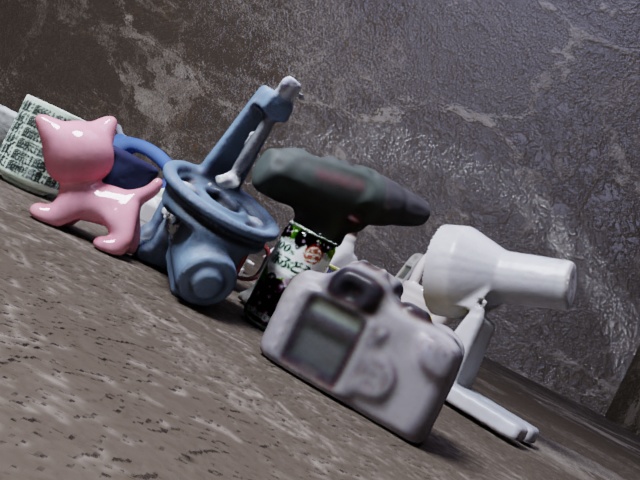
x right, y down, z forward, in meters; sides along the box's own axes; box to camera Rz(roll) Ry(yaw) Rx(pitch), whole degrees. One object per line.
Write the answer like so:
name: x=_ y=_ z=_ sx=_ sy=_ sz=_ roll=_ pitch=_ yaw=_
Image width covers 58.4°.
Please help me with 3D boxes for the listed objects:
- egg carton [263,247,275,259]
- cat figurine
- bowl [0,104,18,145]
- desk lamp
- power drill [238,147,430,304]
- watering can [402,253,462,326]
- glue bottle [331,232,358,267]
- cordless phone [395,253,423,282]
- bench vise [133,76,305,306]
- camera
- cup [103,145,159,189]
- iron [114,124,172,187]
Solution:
egg carton: x=-0.041 y=0.068 z=1.152 sx=0.151 sy=0.069 sz=0.107 roll=28 pitch=-2 yaw=-41
cat figurine: x=-0.215 y=-0.062 z=0.549 sx=0.128 sy=0.118 sz=0.067 roll=27 pitch=-1 yaw=-10
bowl: x=-0.415 y=-0.132 z=0.813 sx=0.167 sy=0.075 sz=0.167 roll=27 pitch=-1 yaw=1
desk lamp: x=0.204 y=0.100 z=0.698 sx=0.202 sy=0.213 sz=0.118 roll=26 pitch=-2 yaw=36
power drill: x=0.006 y=0.002 z=0.666 sx=0.230 sy=0.208 sz=0.075 roll=28 pitch=-1 yaw=-31
watering can: x=0.188 y=0.110 z=0.989 sx=0.101 sy=0.194 sz=0.172 roll=28 pitch=-2 yaw=-43
glue bottle: x=0.033 y=0.045 z=1.053 sx=0.078 sy=0.173 sz=0.037 roll=27 pitch=-1 yaw=-27
cordless phone: x=0.173 y=0.112 z=1.155 sx=0.094 sy=0.185 sz=0.147 roll=27 pitch=-1 yaw=-20
bench vise: x=-0.106 y=-0.063 z=0.555 sx=0.206 sy=0.220 sz=0.122 roll=26 pitch=-2 yaw=43
camera: x=0.047 y=0.079 z=0.470 sx=0.143 sy=0.101 sz=0.137 roll=26 pitch=-1 yaw=19
cup: x=-0.286 y=-0.079 z=0.780 sx=0.091 sy=0.095 sz=0.118 roll=27 pitch=-1 yaw=12
iron: x=-0.354 y=-0.130 z=1.169 sx=0.258 sy=0.141 sz=0.119 roll=27 pitch=-1 yaw=12
